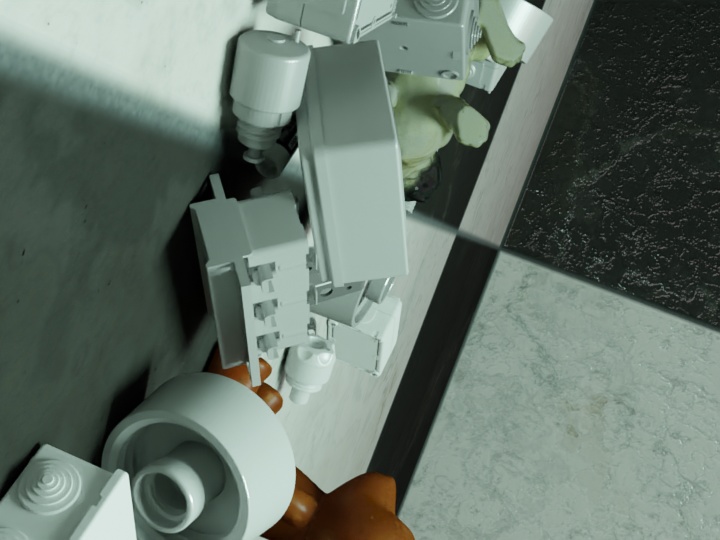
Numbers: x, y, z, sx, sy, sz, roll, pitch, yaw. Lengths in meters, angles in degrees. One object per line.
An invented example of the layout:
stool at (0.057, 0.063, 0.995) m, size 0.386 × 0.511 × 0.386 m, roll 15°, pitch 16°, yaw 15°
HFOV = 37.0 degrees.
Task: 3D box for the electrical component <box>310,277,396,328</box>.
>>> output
electrical component at (0.000, 0.000, 0.963) m, size 0.108 × 0.060 × 0.108 m, roll -61°, pitch 170°, yaw -19°

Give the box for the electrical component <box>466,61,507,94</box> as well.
electrical component at (0.128, -0.239, 1.154) m, size 0.096 × 0.062 × 0.061 m, roll -57°, pitch 164°, yaw -46°

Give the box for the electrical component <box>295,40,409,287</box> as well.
electrical component at (-0.005, -0.065, 0.653) m, size 0.108 × 0.056 × 0.108 m, roll -97°, pitch 180°, yaw -45°

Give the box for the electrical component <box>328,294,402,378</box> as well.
electrical component at (0.005, 0.063, 1.127) m, size 0.096 × 0.062 × 0.061 m, roll 94°, pitch 20°, yaw -56°

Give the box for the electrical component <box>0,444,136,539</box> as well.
electrical component at (-0.156, 0.147, 0.534) m, size 0.099 × 0.048 × 0.099 m, roll 99°, pitch 17°, yaw -49°

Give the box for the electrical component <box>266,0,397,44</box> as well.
electrical component at (-0.014, -0.169, 0.595) m, size 0.096 × 0.061 × 0.061 m, roll -50°, pitch 158°, yaw -60°

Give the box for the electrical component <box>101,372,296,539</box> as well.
electrical component at (-0.099, 0.120, 0.622) m, size 0.060 × 0.108 × 0.108 m, roll -34°, pitch 144°, yaw -62°

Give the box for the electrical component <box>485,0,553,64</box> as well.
electrical component at (0.123, -0.234, 1.032) m, size 0.060 × 0.108 × 0.108 m, roll -65°, pitch 170°, yaw 10°

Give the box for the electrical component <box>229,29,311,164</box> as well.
electrical component at (-0.053, -0.096, 0.599) m, size 0.040 × 0.040 × 0.078 m, roll -52°, pitch 160°, yaw -57°

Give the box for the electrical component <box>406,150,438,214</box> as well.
electrical component at (0.042, -0.091, 1.066) m, size 0.043 × 0.043 × 0.081 m, roll 48°, pitch 64°, yaw -78°

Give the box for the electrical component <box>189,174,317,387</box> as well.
electrical component at (-0.062, 0.006, 0.654) m, size 0.121 × 0.063 × 0.078 m, roll 94°, pitch -20°, yaw -58°

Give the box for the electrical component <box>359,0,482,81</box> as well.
electrical component at (0.034, -0.171, 0.730) m, size 0.099 × 0.100 × 0.048 m, roll 69°, pitch 30°, yaw -74°

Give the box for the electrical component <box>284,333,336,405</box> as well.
electrical component at (-0.048, 0.092, 0.972) m, size 0.043 × 0.043 × 0.062 m, roll -46°, pitch 156°, yaw -64°
